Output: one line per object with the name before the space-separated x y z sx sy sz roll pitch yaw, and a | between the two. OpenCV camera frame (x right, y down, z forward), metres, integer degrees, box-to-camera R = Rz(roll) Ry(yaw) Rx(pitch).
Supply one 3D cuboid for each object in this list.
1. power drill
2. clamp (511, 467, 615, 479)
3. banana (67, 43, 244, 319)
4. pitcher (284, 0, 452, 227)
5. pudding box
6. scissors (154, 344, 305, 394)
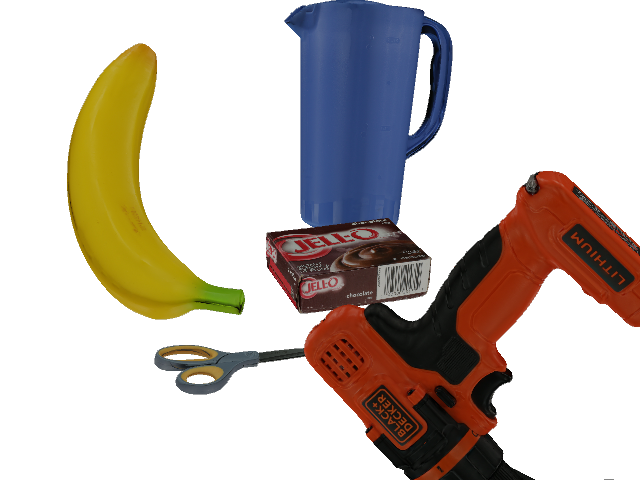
power drill | 0.109 0.068 0.602 0.188 0.184 0.057 -45 -2 16
clamp | 0.194 0.239 0.860 0.210 0.036 0.164 1 34 24
banana | -0.099 -0.028 0.561 0.069 0.198 0.037 -12 -36 -16
pitcher | 0.048 -0.135 1.153 0.149 0.243 0.144 7 11 25
pudding box | 0.021 0.018 0.867 0.113 0.039 0.090 -5 25 -19
scissors | -0.083 0.142 1.191 0.201 0.016 0.096 3 25 -14
